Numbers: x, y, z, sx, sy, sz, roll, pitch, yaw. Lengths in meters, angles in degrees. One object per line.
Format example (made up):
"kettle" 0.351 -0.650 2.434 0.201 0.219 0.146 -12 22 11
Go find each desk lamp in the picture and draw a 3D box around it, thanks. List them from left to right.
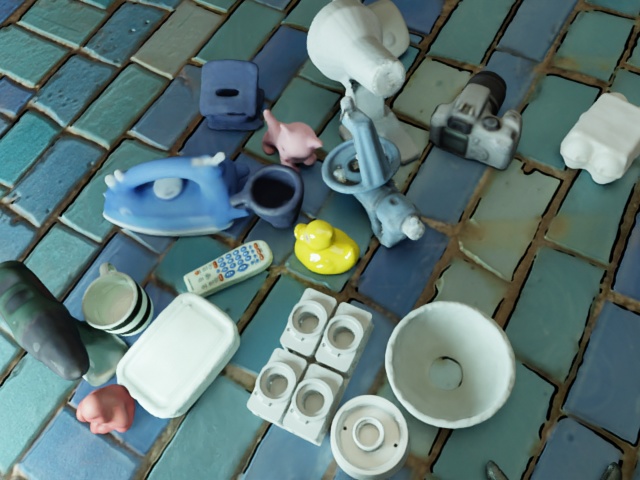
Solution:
"desk lamp" 0.076 -0.244 0.909 0.118 0.214 0.203 -28 64 -7

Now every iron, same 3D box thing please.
"iron" -0.245 -0.084 0.907 0.258 0.141 0.118 -7 63 3

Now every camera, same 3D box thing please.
"camera" 0.268 -0.210 0.933 0.143 0.101 0.137 25 69 18

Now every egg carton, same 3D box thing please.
"egg carton" 0.456 -0.164 0.906 0.107 0.069 0.150 35 73 21

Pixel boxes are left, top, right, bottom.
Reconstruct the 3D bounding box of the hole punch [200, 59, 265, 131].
"hole punch" -0.154 -0.255 1.010 0.108 0.091 0.101 2 64 8

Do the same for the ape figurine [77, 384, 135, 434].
"ape figurine" -0.297 0.232 0.784 0.077 0.092 0.076 29 70 19

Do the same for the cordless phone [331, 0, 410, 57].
"cordless phone" 0.082 -0.384 0.994 0.148 0.185 0.094 -37 65 -11

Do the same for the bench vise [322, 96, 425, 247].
"bench vise" 0.088 -0.103 0.834 0.207 0.220 0.122 34 72 21

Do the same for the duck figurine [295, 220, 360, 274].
"duck figurine" 0.008 0.003 0.866 0.104 0.086 0.077 16 67 14

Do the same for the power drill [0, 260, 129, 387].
"power drill" -0.345 0.127 0.776 0.229 0.209 0.076 37 73 22

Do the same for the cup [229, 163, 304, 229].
"cup" -0.077 -0.055 0.900 0.117 0.095 0.091 -15 63 -1

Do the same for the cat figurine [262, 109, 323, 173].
"cat figurine" -0.050 -0.166 0.939 0.067 0.118 0.127 -38 66 -12

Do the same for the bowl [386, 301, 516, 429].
"bowl" 0.171 0.172 0.769 0.167 0.075 0.167 -3 63 5
